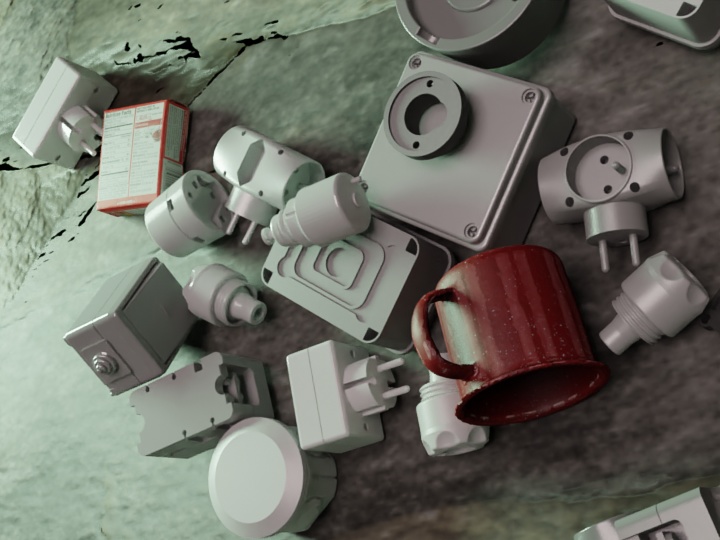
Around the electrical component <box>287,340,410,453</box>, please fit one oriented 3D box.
[{"bbox_3d":[-0.001,0.080,0.716,0.077,0.047,0.065,-22,68,28],"label":"electrical component"}]

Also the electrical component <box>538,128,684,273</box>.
[{"bbox_3d":[0.152,-0.038,0.645,0.077,0.044,0.079,-12,73,30],"label":"electrical component"}]

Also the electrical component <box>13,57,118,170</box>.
[{"bbox_3d":[-0.243,-0.125,0.923,0.076,0.047,0.083,39,102,31],"label":"electrical component"}]

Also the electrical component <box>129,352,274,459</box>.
[{"bbox_3d":[-0.112,0.100,0.779,0.089,0.056,0.050,-26,66,26],"label":"electrical component"}]

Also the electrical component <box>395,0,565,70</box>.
[{"bbox_3d":[0.084,-0.186,0.714,0.108,0.060,0.108,-8,75,31],"label":"electrical component"}]

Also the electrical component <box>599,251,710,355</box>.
[{"bbox_3d":[0.167,0.023,0.622,0.062,0.043,0.043,-46,59,17],"label":"electrical component"}]

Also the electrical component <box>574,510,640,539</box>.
[{"bbox_3d":[0.139,0.185,0.602,0.079,0.044,0.077,-31,64,24],"label":"electrical component"}]

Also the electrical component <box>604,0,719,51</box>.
[{"bbox_3d":[0.201,-0.197,0.642,0.078,0.057,0.113,32,97,34],"label":"electrical component"}]

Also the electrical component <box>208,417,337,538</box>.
[{"bbox_3d":[-0.060,0.143,0.738,0.080,0.051,0.080,-8,75,32],"label":"electrical component"}]

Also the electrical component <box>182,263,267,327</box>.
[{"bbox_3d":[-0.097,0.022,0.795,0.062,0.043,0.043,23,92,34],"label":"electrical component"}]

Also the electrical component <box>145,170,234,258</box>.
[{"bbox_3d":[-0.131,-0.042,0.826,0.047,0.055,0.055,-31,64,28],"label":"electrical component"}]

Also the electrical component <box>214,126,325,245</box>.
[{"bbox_3d":[-0.075,-0.058,0.799,0.077,0.043,0.079,30,96,34],"label":"electrical component"}]

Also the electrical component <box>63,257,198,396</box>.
[{"bbox_3d":[-0.167,0.044,0.798,0.061,0.061,0.096,-24,23,27],"label":"electrical component"}]

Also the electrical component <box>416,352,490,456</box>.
[{"bbox_3d":[0.057,0.084,0.680,0.043,0.043,0.062,-21,67,28],"label":"electrical component"}]

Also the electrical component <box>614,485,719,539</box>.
[{"bbox_3d":[0.180,0.143,0.557,0.056,0.089,0.050,-30,64,24],"label":"electrical component"}]

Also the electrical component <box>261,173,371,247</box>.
[{"bbox_3d":[-0.030,-0.034,0.694,0.078,0.040,0.040,-20,69,29],"label":"electrical component"}]

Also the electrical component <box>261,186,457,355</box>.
[{"bbox_3d":[0.000,0.000,0.728,0.113,0.057,0.078,28,95,35],"label":"electrical component"}]

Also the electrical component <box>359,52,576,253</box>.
[{"bbox_3d":[0.067,-0.074,0.702,0.109,0.056,0.108,25,93,35],"label":"electrical component"}]
